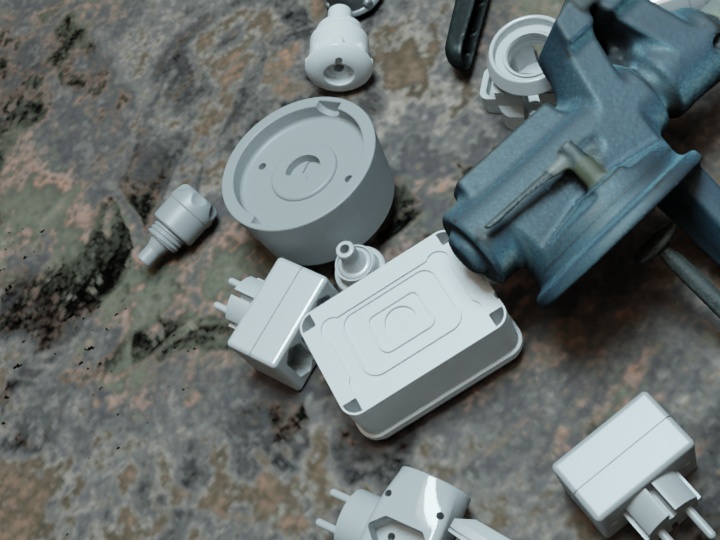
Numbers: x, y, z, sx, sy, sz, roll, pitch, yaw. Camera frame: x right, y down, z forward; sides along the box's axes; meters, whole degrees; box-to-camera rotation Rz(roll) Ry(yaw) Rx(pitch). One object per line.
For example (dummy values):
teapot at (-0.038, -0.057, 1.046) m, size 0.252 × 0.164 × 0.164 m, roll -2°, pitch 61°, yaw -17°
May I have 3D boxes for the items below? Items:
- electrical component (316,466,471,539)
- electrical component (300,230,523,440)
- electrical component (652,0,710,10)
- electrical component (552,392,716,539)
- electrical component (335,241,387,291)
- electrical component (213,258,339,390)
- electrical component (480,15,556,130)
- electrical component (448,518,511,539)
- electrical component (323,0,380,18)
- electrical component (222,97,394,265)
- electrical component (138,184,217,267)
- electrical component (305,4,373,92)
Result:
electrical component at (0.012, 0.149, 0.610) m, size 0.079 × 0.043 × 0.077 m, roll 19°, pitch 73°, yaw 27°
electrical component at (0.032, 0.041, 0.647) m, size 0.113 × 0.057 × 0.078 m, roll -32°, pitch 59°, yaw 2°
electrical component at (0.209, -0.174, 0.698) m, size 0.078 × 0.040 × 0.040 m, roll -18°, pitch 61°, yaw 10°
electrical component at (0.154, 0.118, 0.572) m, size 0.066 × 0.047 × 0.076 m, roll -39°, pitch 59°, yaw -1°
electrical component at (0.000, 0.000, 0.676) m, size 0.035 × 0.061 × 0.035 m, roll -8°, pitch 63°, yaw 16°
electrical component at (-0.060, 0.028, 0.692) m, size 0.077 × 0.047 × 0.065 m, roll 23°, pitch 75°, yaw 27°
electrical component at (0.115, -0.128, 0.699) m, size 0.078 × 0.057 × 0.058 m, roll 4°, pitch 67°, yaw 21°
electrical component at (0.074, 0.168, 0.559) m, size 0.080 × 0.080 × 0.051 m, roll 26°, pitch 81°, yaw 28°
electrical component at (-0.012, -0.218, 0.785) m, size 0.048 × 0.062 × 0.048 m, roll -8°, pitch 63°, yaw 16°
electrical component at (-0.029, -0.053, 0.709) m, size 0.108 × 0.060 × 0.108 m, roll -13°, pitch 52°, yaw 18°
electrical component at (-0.131, -0.028, 0.752) m, size 0.035 × 0.035 × 0.061 m, roll 39°, pitch 85°, yaw 30°
electrical component at (-0.015, -0.163, 0.771) m, size 0.048 × 0.048 × 0.062 m, roll -10°, pitch 56°, yaw 15°
